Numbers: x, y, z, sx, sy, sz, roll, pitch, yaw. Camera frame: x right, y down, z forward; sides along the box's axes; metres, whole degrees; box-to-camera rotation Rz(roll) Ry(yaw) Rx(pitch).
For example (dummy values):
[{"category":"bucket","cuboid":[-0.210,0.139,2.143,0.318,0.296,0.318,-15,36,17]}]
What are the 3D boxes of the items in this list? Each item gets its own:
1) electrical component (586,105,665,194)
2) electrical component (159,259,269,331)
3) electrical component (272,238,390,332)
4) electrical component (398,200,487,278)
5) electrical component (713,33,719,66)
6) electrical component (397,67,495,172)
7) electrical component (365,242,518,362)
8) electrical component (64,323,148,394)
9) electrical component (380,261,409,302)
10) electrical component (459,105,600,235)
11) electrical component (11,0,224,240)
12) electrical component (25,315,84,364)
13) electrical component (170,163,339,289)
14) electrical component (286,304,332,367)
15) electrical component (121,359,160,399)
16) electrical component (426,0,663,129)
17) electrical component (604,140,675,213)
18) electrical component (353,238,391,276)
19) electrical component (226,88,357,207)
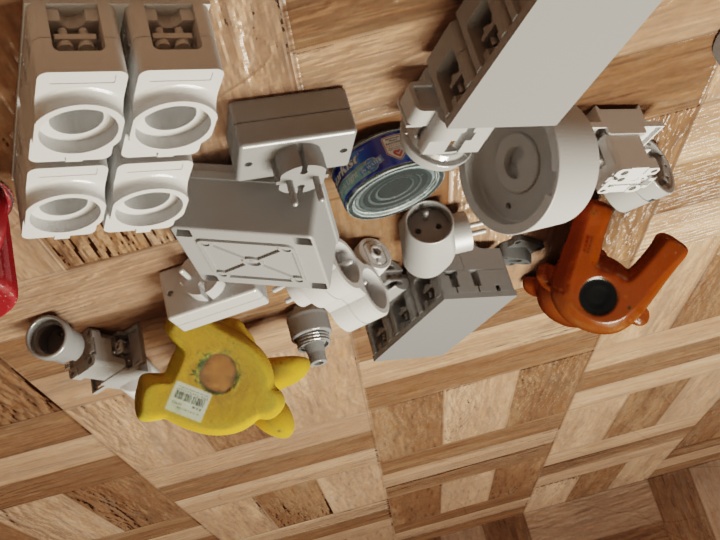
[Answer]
[{"category":"electrical component","cuboid":[0.211,-0.098,0.886,0.081,0.063,0.042,-5,156,-25]},{"category":"electrical component","cuboid":[-0.133,0.010,0.929,0.083,0.047,0.075,-19,157,7]},{"category":"electrical component","cuboid":[-0.042,0.009,0.939,0.074,0.052,0.138,-26,134,23]},{"category":"electrical component","cuboid":[0.078,-0.032,0.975,0.079,0.044,0.077,-13,157,-5]},{"category":"electrical component","cuboid":[0.332,-0.163,0.815,0.108,0.060,0.108,-14,157,-6]},{"category":"electrical component","cuboid":[0.062,-0.108,0.774,0.078,0.058,0.057,-5,152,-24]},{"category":"electrical component","cuboid":[0.077,0.033,1.100,0.089,0.061,0.150,-2,154,-30]},{"category":"electrical component","cuboid":[-0.245,0.084,1.036,0.081,0.042,0.064,-32,151,32]},{"category":"electrical component","cuboid":[0.020,0.017,1.056,0.046,0.040,0.040,-38,149,31]},{"category":"electrical component","cuboid":[0.133,-0.082,0.821,0.060,0.108,0.108,-6,156,-36]},{"category":"electrical component","cuboid":[-0.158,-0.086,0.677,0.105,0.060,0.186,-6,155,-23]},{"category":"electrical component","cuboid":[-0.275,0.065,0.976,0.040,0.040,0.046,-17,164,4]},{"category":"electrical component","cuboid":[-0.077,-0.031,0.819,0.109,0.056,0.108,4,159,8]},{"category":"electrical component","cuboid":[-0.049,0.067,1.095,0.043,0.062,0.043,-14,157,-6]},{"category":"electrical component","cuboid":[-0.227,0.117,1.124,0.040,0.040,0.078,-16,157,1]},{"category":"electrical component","cuboid":[0.114,-0.158,0.685,0.089,0.061,0.150,-5,155,-24]},{"category":"electrical component","cuboid":[0.244,-0.083,0.954,0.047,0.055,0.055,-29,154,36]},{"category":"electrical component","cuboid":[0.000,0.000,1.004,0.044,0.044,0.065,1,147,-34]},{"category":"electrical component","cuboid":[-0.044,-0.078,0.748,0.083,0.075,0.047,-10,157,-14]}]
